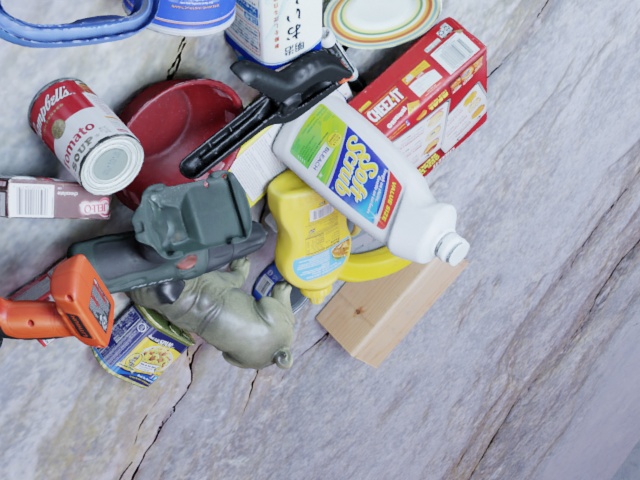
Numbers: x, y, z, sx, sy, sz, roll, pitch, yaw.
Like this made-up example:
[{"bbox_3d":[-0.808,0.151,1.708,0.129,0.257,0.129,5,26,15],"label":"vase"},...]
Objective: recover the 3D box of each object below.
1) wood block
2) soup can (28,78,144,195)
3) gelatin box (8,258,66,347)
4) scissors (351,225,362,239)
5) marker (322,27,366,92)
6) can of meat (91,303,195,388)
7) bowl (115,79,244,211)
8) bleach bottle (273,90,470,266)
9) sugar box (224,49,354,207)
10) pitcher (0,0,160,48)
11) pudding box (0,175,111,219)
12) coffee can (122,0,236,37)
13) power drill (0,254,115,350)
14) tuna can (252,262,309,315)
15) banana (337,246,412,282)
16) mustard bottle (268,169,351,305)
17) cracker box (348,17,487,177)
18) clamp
[{"bbox_3d":[0.104,0.072,1.539,0.206,0.091,0.090,-49,146,5],"label":"wood block"},{"bbox_3d":[-0.218,-0.096,0.993,0.068,0.102,0.068,-29,143,-24],"label":"soup can"},{"bbox_3d":[-0.284,0.065,1.157,0.089,0.030,0.073,-37,147,-14],"label":"gelatin box"},{"bbox_3d":[0.068,-0.044,1.399,0.201,0.016,0.096,4,78,-48],"label":"scissors"},{"bbox_3d":[0.026,-0.204,1.222,0.020,0.020,0.121,-46,148,0],"label":"marker"},{"bbox_3d":[-0.212,0.125,1.277,0.084,0.057,0.102,-46,146,3],"label":"can of meat"},{"bbox_3d":[-0.156,-0.106,1.093,0.161,0.055,0.162,-29,143,-25],"label":"bowl"},{"bbox_3d":[0.062,-0.061,1.121,0.102,0.251,0.068,-55,147,9],"label":"bleach bottle"},{"bbox_3d":[-0.043,-0.127,1.208,0.176,0.048,0.093,-45,148,-9],"label":"sugar box"},{"bbox_3d":[-0.235,-0.232,0.798,0.242,0.149,0.145,-18,142,-31],"label":"pitcher"},{"bbox_3d":[-0.268,-0.040,1.006,0.113,0.090,0.039,3,92,-47],"label":"pudding box"},{"bbox_3d":[-0.117,-0.263,0.927,0.102,0.103,0.140,-20,138,-34],"label":"coffee can"},{"bbox_3d":[-0.305,0.057,1.020,0.188,0.057,0.184,-4,146,11],"label":"power drill"},{"bbox_3d":[-0.047,0.064,1.414,0.086,0.034,0.086,-29,143,-25],"label":"tuna can"},{"bbox_3d":[0.071,0.023,1.404,0.197,0.037,0.070,-18,138,-35],"label":"banana"},{"bbox_3d":[-0.009,0.001,1.264,0.096,0.058,0.192,-25,134,-24],"label":"mustard bottle"},{"bbox_3d":[0.122,-0.154,1.297,0.164,0.072,0.213,-42,162,-5],"label":"cracker box"},{"bbox_3d":[-0.040,-0.148,1.067,0.209,0.036,0.165,-31,166,-34],"label":"clamp"}]
